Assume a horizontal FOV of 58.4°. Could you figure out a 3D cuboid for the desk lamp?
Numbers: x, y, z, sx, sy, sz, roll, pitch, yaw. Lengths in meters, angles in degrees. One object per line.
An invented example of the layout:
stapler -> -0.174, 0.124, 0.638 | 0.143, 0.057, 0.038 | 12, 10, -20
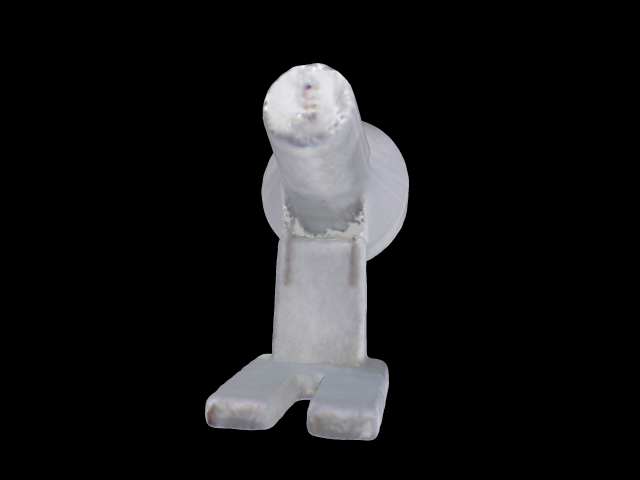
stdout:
desk lamp -> 0.004, 0.001, 0.400 | 0.117, 0.213, 0.203 | 0, 0, 8
